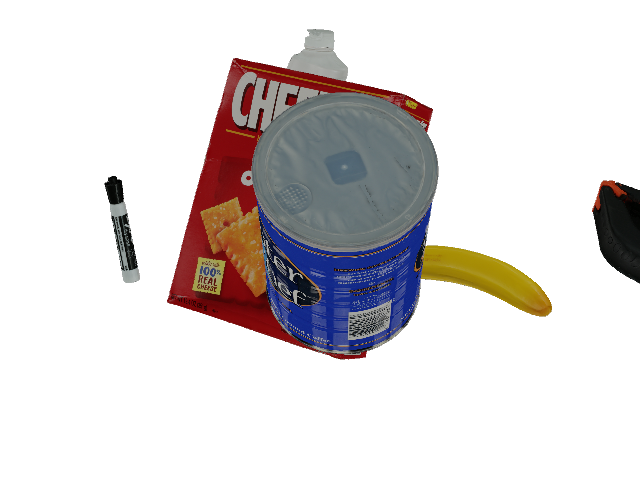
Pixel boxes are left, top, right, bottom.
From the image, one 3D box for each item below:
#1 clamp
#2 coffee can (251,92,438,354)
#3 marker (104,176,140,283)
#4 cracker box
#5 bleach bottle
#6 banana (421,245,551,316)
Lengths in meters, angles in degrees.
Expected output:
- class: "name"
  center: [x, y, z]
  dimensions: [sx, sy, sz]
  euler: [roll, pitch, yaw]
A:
- class: "clamp"
  center: [0.253, 0.018, 0.710]
  dimensions: [0.120, 0.039, 0.171]
  euler: [-5, 45, -25]
- class: "coffee can"
  center: [0.014, -0.006, 0.643]
  dimensions: [0.103, 0.103, 0.140]
  euler: [0, -30, 1]
- class: "marker"
  center: [-0.216, -0.012, 1.161]
  dimensions: [0.020, 0.121, 0.020]
  euler: [-6, 22, 2]
- class: "cracker box"
  center: [-0.019, -0.027, 0.873]
  dimensions: [0.164, 0.214, 0.072]
  euler: [16, 2, 26]
- class: "bleach bottle"
  center: [-0.002, -0.096, 1.140]
  dimensions: [0.103, 0.251, 0.067]
  euler: [17, 21, 37]
- class: "banana"
  center: [0.149, 0.039, 1.109]
  dimensions: [0.198, 0.037, 0.069]
  euler: [9, 49, 24]
